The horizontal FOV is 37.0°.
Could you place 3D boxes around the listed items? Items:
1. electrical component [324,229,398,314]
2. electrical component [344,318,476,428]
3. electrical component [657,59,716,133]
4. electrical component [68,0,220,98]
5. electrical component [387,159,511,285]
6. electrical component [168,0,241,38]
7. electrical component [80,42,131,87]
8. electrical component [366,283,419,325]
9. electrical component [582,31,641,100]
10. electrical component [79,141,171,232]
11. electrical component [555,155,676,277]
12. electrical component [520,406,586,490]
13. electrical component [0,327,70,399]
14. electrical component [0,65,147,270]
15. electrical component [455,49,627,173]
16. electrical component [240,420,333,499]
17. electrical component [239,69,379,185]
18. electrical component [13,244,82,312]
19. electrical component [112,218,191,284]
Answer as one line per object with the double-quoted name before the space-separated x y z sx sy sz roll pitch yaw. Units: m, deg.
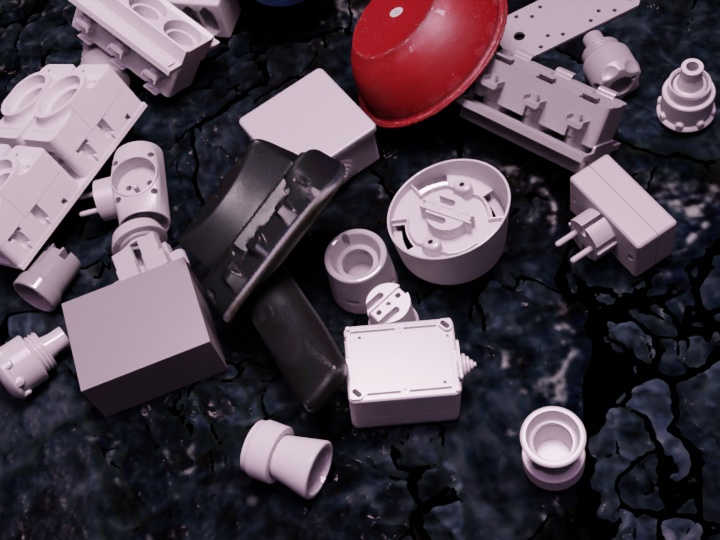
"electrical component" 0.000 0.000 0.858 0.055 0.047 0.055 -5 59 8
"electrical component" 0.038 0.078 0.801 0.096 0.061 0.061 -5 59 0
"electrical component" 0.270 -0.147 0.884 0.048 0.062 0.048 -5 59 8
"electrical component" -0.204 -0.220 0.994 0.121 0.063 0.078 37 42 6
"electrical component" 0.072 -0.039 0.858 0.099 0.064 0.099 -5 59 8
"electrical component" -0.159 -0.273 1.050 0.083 0.047 0.075 8 62 15
"electrical component" -0.247 -0.197 1.026 0.040 0.040 0.078 -24 59 -4
"electrical component" 0.025 0.036 0.833 0.040 0.046 0.040 -4 60 7
"electrical component" 0.212 -0.179 0.926 0.043 0.043 0.062 -19 57 -1
"electrical component" -0.208 -0.065 0.938 0.079 0.044 0.077 -14 58 3
"electrical component" 0.190 -0.033 0.842 0.076 0.047 0.083 -33 59 -8
"electrical component" 0.136 0.126 0.753 0.045 0.055 0.045 -5 59 8
"electrical component" -0.265 0.071 0.870 0.062 0.048 0.048 -36 60 -18
"electrical component" -0.288 -0.098 0.943 0.105 0.060 0.186 10 60 41
"electrical component" 0.152 -0.134 0.891 0.121 0.063 0.079 31 29 25
"electrical component" -0.054 0.138 0.789 0.055 0.045 0.045 17 65 20
"electrical component" -0.042 -0.113 0.932 0.100 0.048 0.099 -35 60 -10
"electrical component" -0.264 0.006 0.911 0.040 0.040 0.046 19 59 20
"electrical component" -0.179 -0.010 0.899 0.066 0.048 0.055 -31 61 6
